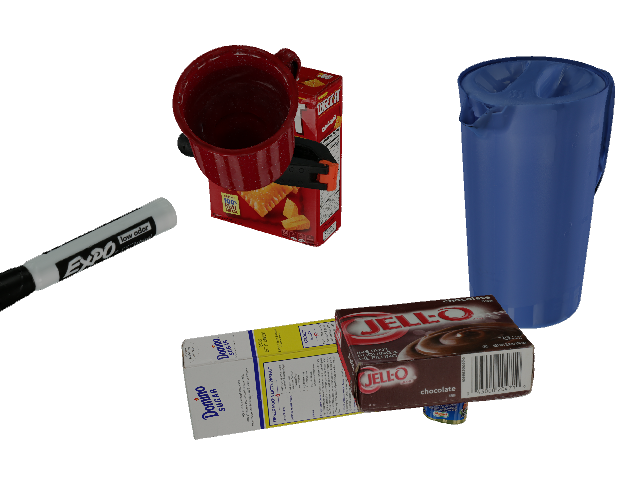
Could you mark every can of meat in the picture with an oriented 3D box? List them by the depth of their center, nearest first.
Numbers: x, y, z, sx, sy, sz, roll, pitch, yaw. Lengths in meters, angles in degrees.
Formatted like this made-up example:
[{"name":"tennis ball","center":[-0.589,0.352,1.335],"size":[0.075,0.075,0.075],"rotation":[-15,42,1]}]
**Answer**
[{"name":"can of meat","center":[0.153,0.160,1.279],"size":[0.057,0.084,0.102],"rotation":[7,19,3]}]

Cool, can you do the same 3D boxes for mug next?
[{"name":"mug","center":[-0.055,-0.098,0.822],"size":[0.093,0.117,0.081],"rotation":[32,-18,13]}]

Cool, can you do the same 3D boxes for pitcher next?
[{"name":"pitcher","center":[0.205,-0.047,1.010],"size":[0.149,0.243,0.145],"rotation":[0,28,7]}]

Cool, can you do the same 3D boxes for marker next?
[{"name":"marker","center":[-0.131,0.007,0.582],"size":[0.120,0.020,0.020],"rotation":[-29,17,-34]}]

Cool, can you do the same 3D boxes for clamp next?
[{"name":"clamp","center":[-0.058,-0.087,1.068],"size":[0.120,0.039,0.172],"rotation":[-24,36,-32]}]

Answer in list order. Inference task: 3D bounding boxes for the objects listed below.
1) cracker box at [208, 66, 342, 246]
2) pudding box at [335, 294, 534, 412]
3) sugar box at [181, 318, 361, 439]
[{"name":"cracker box","center":[-0.059,-0.111,1.321],"size":[0.164,0.214,0.072],"rotation":[17,37,24]},{"name":"pudding box","center":[0.070,0.070,0.686],"size":[0.113,0.039,0.090],"rotation":[-3,19,-7]},{"name":"sugar box","center":[-0.034,0.122,0.966],"size":[0.176,0.093,0.048],"rotation":[-6,36,-4]}]
